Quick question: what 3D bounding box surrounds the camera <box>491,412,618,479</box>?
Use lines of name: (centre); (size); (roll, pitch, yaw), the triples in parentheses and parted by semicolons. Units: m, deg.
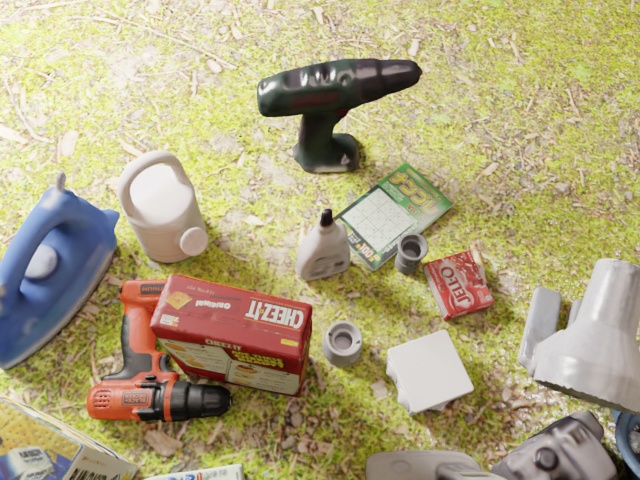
camera: (0.309, 0.296, 0.695); (0.143, 0.101, 0.136); (-27, 68, -15)

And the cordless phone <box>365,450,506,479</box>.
cordless phone: (0.130, 0.278, 0.647); (0.147, 0.185, 0.094); (-2, 64, -4)

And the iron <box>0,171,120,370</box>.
iron: (-0.377, 0.037, 0.763); (0.118, 0.141, 0.258); (17, 64, 6)

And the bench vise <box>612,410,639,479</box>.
bench vise: (0.421, 0.271, 0.647); (0.121, 0.220, 0.207); (-10, 65, -8)

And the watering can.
watering can: (-0.213, -0.048, 0.784); (0.172, 0.194, 0.101); (27, 65, 10)

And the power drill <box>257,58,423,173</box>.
power drill: (0.023, -0.189, 0.859); (0.229, 0.208, 0.075); (-3, 64, -5)

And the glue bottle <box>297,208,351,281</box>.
glue bottle: (0.007, 0.003, 0.783); (0.078, 0.173, 0.037); (-13, 65, -9)

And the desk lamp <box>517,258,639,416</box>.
desk lamp: (0.328, 0.124, 0.718); (0.118, 0.213, 0.203); (19, 64, 7)
